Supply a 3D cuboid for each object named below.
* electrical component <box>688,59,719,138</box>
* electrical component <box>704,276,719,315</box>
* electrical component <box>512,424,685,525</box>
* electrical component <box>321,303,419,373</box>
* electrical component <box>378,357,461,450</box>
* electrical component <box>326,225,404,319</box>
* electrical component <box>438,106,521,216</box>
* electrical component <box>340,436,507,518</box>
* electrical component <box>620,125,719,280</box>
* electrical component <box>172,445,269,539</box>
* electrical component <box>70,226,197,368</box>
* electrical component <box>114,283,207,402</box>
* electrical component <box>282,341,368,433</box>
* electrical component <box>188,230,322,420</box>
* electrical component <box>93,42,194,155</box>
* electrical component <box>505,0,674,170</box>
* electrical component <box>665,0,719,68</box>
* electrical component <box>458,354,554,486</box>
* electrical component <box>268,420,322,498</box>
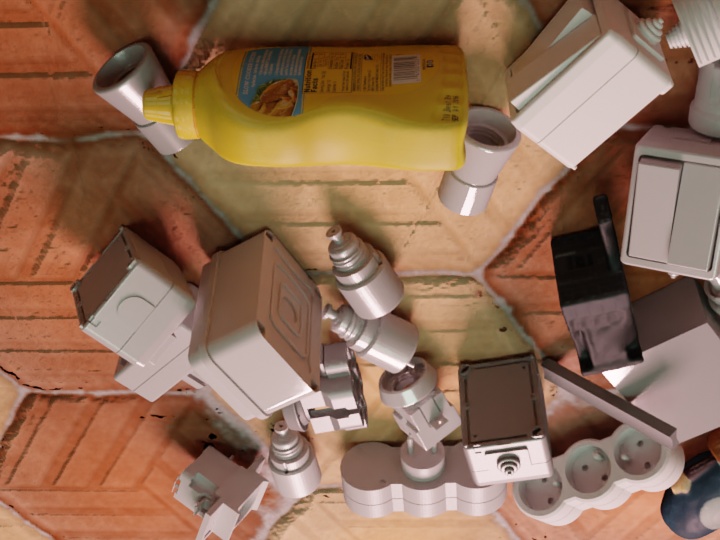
[{"bbox_3d":[0.223,-0.109,0.656,0.040,0.040,0.046,-2,125,4],"label":"electrical component"},{"bbox_3d":[0.264,0.012,0.756,0.062,0.043,0.043,38,123,-25],"label":"electrical component"},{"bbox_3d":[0.203,0.173,0.894,0.138,0.052,0.074,-27,147,23],"label":"electrical component"},{"bbox_3d":[0.007,0.046,0.800,0.078,0.040,0.040,27,127,-19],"label":"electrical component"},{"bbox_3d":[0.044,0.101,0.837,0.048,0.066,0.055,-36,119,-13],"label":"electrical component"},{"bbox_3d":[0.000,0.000,0.760,0.040,0.040,0.078,-21,127,19],"label":"electrical component"},{"bbox_3d":[0.074,-0.068,0.698,0.044,0.044,0.065,10,135,-6],"label":"electrical component"},{"bbox_3d":[0.052,0.162,0.890,0.138,0.052,0.073,-2,131,4],"label":"electrical component"},{"bbox_3d":[0.202,-0.036,0.678,0.062,0.061,0.096,12,115,23],"label":"electrical component"},{"bbox_3d":[-0.119,0.186,0.905,0.064,0.081,0.042,32,129,13],"label":"electrical component"},{"bbox_3d":[-0.157,0.018,0.752,0.061,0.096,0.061,39,93,-26],"label":"electrical component"},{"bbox_3d":[-0.129,0.065,0.817,0.076,0.047,0.083,37,123,-26],"label":"electrical component"},{"bbox_3d":[-0.030,0.093,0.831,0.057,0.058,0.078,-10,130,7],"label":"electrical component"},{"bbox_3d":[-0.071,0.038,0.748,0.057,0.113,0.078,-26,125,19],"label":"electrical component"},{"bbox_3d":[-0.130,-0.104,0.676,0.044,0.044,0.065,-22,131,20],"label":"electrical component"},{"bbox_3d":[0.135,-0.120,0.635,0.061,0.061,0.096,32,125,-23],"label":"electrical component"},{"bbox_3d":[0.216,-0.149,0.619,0.081,0.043,0.043,-22,126,21],"label":"electrical component"},{"bbox_3d":[0.112,0.122,0.823,0.062,0.096,0.061,-10,133,11],"label":"electrical component"},{"bbox_3d":[-0.057,0.156,0.897,0.040,0.040,0.078,-6,130,8],"label":"electrical component"}]
